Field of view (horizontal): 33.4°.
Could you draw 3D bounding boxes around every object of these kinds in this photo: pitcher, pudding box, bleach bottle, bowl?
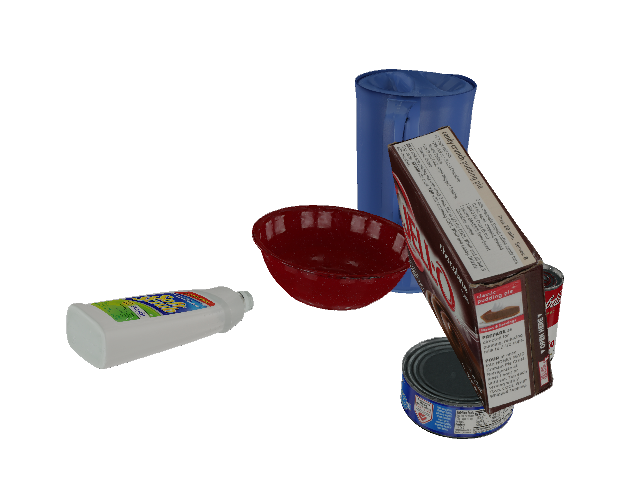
[{"bbox_3d":[0.098,-0.064,1.200,0.149,0.243,0.145,-11,24,-28],"label":"pitcher"},{"bbox_3d":[0.071,0.012,0.517,0.039,0.090,0.113,-21,42,-5],"label":"pudding box"},{"bbox_3d":[-0.201,0.102,1.415,0.250,0.068,0.103,-12,28,-40],"label":"bleach bottle"},{"bbox_3d":[0.013,0.022,1.019,0.162,0.055,0.162,6,24,-3],"label":"bowl"}]

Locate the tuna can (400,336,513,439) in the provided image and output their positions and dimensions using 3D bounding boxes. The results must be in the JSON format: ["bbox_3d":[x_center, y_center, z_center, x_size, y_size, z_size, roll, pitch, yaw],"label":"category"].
[{"bbox_3d":[0.102,0.109,0.793,0.086,0.034,0.086,1,29,-1],"label":"tuna can"}]

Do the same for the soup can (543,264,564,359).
[{"bbox_3d":[0.238,0.084,1.217,0.068,0.102,0.068,1,25,0],"label":"soup can"}]
